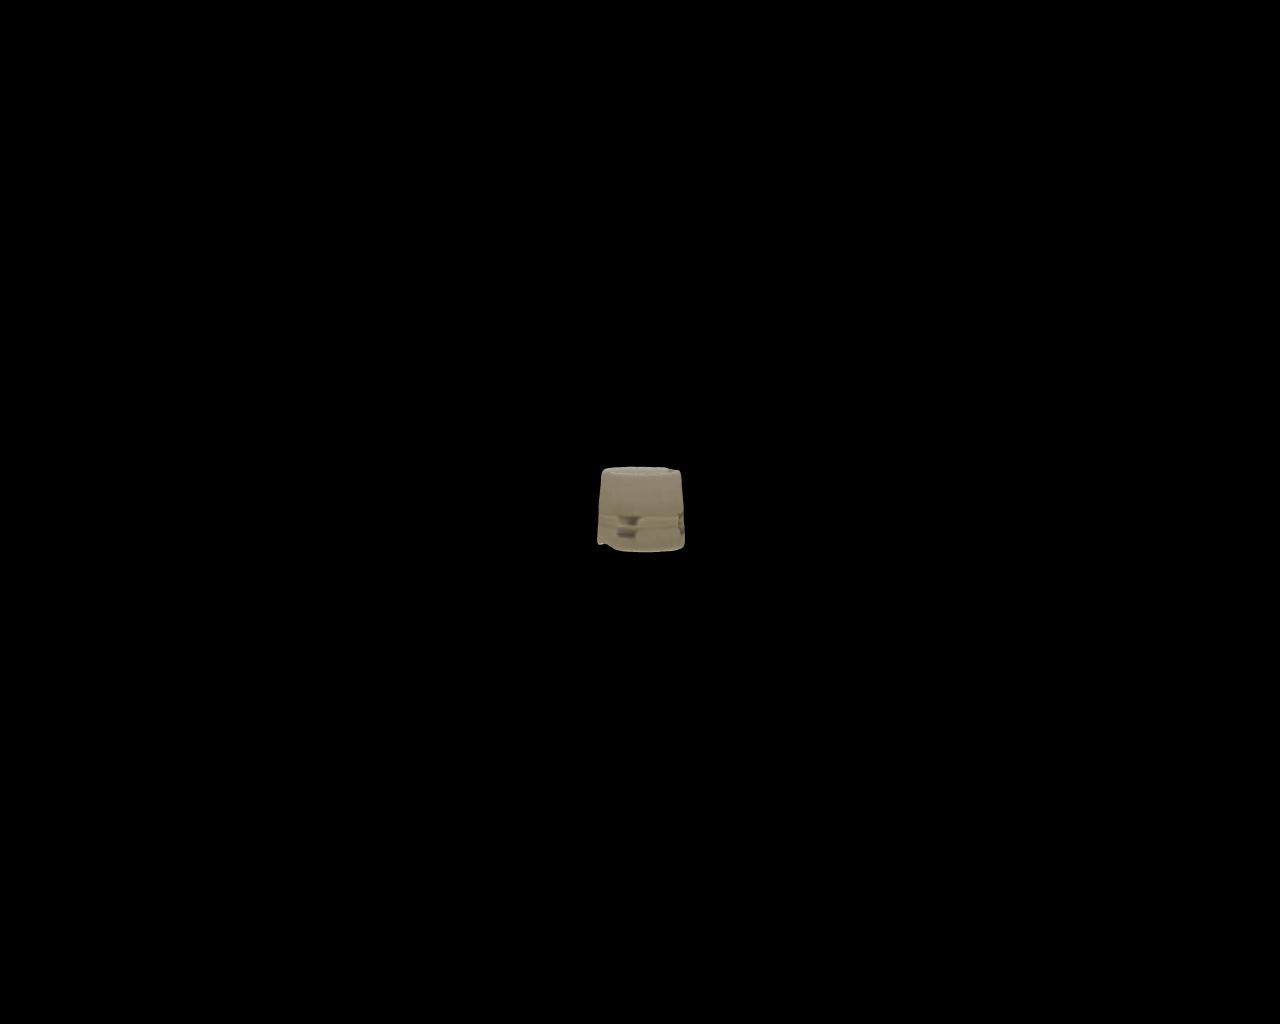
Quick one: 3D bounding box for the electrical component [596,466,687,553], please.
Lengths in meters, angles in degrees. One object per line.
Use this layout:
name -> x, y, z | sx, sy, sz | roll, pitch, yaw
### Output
electrical component -> 0.001, -0.003, 0.650 | 0.055, 0.047, 0.055 | 0, 7, 0
